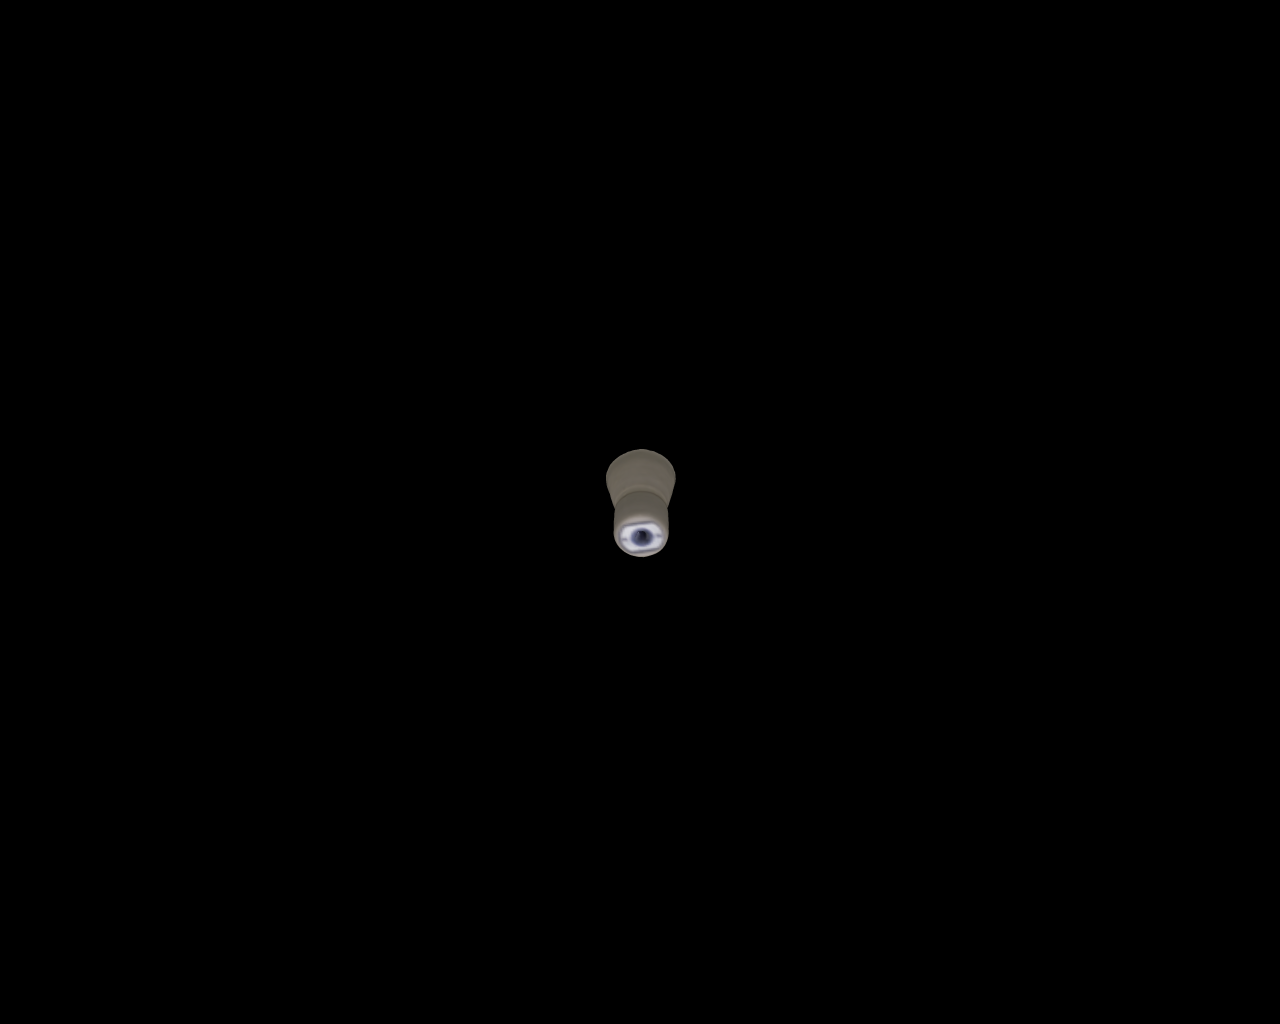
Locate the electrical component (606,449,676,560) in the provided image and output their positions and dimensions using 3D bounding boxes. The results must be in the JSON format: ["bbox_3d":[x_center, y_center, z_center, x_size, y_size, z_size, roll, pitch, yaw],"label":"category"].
[{"bbox_3d":[0.001,-0.003,0.650,0.044,0.044,0.065,0,37,0],"label":"electrical component"}]
